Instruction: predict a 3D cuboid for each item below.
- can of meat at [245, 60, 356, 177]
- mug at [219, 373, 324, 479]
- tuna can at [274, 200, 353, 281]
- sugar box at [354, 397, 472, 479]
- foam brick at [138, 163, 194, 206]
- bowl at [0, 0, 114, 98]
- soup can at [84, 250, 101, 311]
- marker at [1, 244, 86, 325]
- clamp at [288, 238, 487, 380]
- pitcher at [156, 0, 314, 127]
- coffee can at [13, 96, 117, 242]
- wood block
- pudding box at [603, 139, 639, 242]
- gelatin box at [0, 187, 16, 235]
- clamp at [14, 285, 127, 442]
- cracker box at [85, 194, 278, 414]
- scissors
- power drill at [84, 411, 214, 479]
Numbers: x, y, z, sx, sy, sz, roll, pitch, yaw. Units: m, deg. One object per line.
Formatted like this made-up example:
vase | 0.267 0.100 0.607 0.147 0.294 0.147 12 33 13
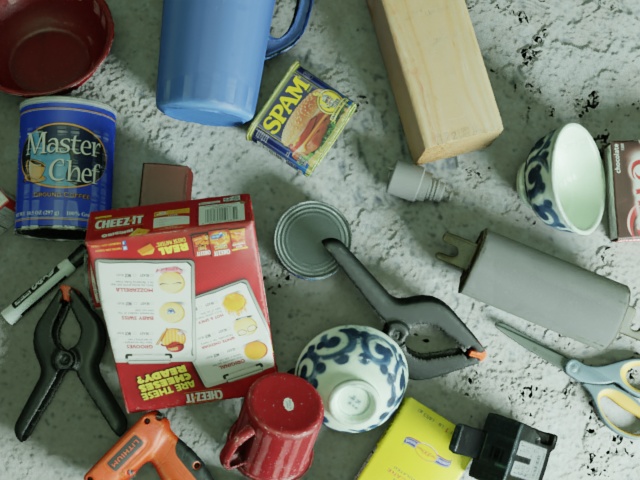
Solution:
can of meat | -0.020 -0.132 1.179 0.084 0.057 0.102 34 83 1
mug | -0.052 0.192 1.077 0.117 0.082 0.093 -22 56 -34
tuna can | -0.008 0.001 1.171 0.086 0.034 0.086 0 82 -1
sugar box | 0.084 0.264 1.131 0.093 0.048 0.176 32 82 3
foam brick | -0.169 -0.042 1.166 0.051 0.053 0.078 5 81 0
bowl | -0.303 -0.212 1.174 0.162 0.055 0.162 0 64 0
soup can | -0.196 0.037 1.147 0.102 0.068 0.068 -7 82 -2
marker | -0.297 0.047 1.169 0.121 0.020 0.020 -41 85 -6
clamp | 0.077 0.088 1.145 0.210 0.036 0.164 8 102 -2
pitcher | -0.100 -0.250 1.164 0.149 0.144 0.243 5 85 25
coffee can | -0.272 -0.074 1.143 0.103 0.103 0.140 1 82 -1
wood block | 0.123 -0.197 1.172 0.090 0.091 0.206 -15 82 -4
pudding box | 0.365 -0.055 1.181 0.090 0.039 0.113 -3 83 -2
gelatin box | -0.367 -0.018 1.150 0.089 0.073 0.030 -42 84 -5
clamp | -0.259 0.136 1.147 0.120 0.039 0.171 6 82 0
cracker box | -0.136 0.065 1.089 0.164 0.072 0.214 -8 122 -2
scissors | 0.295 0.131 1.167 0.096 0.016 0.202 -44 85 -7
power drill | -0.156 0.288 1.120 0.187 0.057 0.184 43 81 2
